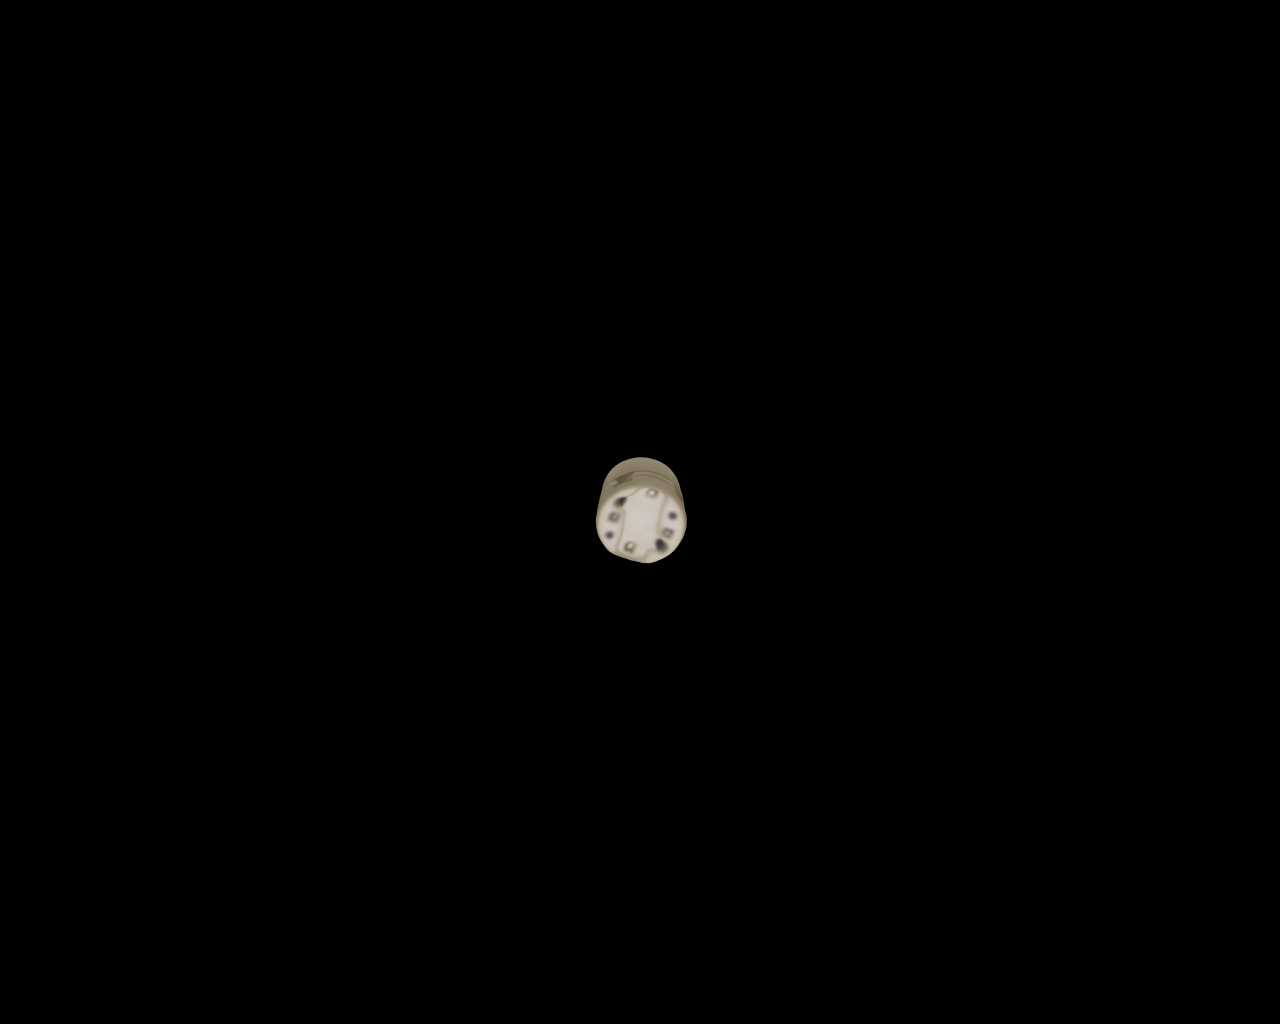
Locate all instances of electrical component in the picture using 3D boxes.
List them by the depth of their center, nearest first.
[{"bbox_3d":[0.001,-0.003,0.650,0.055,0.055,0.047,0,28,0],"label":"electrical component"}]
